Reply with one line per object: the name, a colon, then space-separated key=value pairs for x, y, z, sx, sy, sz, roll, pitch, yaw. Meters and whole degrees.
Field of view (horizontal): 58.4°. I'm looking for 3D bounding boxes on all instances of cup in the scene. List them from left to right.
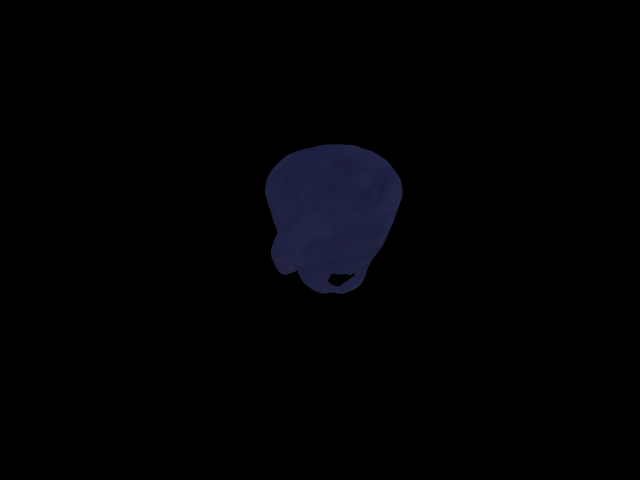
cup: x=0.004 y=0.001 z=0.400 sx=0.091 sy=0.095 sz=0.118 roll=19 pitch=46 yaw=19
